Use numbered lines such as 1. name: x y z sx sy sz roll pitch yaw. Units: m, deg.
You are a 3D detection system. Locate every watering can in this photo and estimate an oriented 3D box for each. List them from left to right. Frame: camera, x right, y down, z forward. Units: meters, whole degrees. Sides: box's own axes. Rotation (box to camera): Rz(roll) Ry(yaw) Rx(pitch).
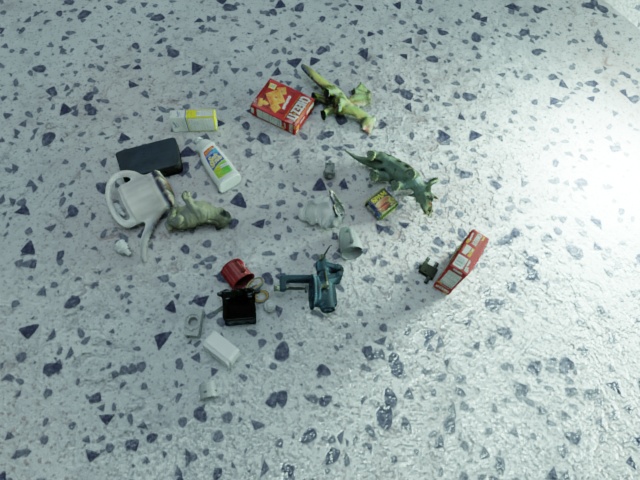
1. watering can: -0.622 -0.109 1.845 0.225 0.103 0.350 -28 82 -12

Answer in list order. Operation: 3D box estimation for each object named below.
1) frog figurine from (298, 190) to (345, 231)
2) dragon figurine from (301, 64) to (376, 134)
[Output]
1. frog figurine: 0.006 -0.095 1.890 0.158 0.122 0.139 -27 73 24
2. dragon figurine: 0.101 -0.606 2.156 0.244 0.119 0.416 -14 66 -28
